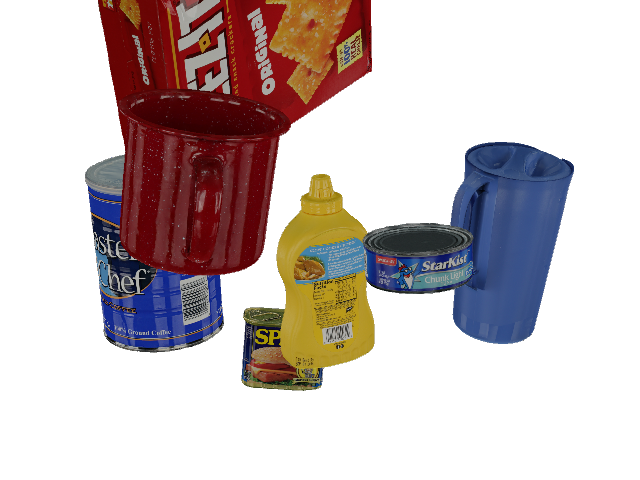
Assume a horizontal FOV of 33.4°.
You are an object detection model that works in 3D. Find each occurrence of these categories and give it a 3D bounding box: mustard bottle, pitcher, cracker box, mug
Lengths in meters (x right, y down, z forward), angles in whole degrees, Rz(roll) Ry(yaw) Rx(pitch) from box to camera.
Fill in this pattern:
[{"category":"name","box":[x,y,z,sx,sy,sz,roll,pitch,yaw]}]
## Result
[{"category":"mustard bottle","box":[0.004,0.028,1.061,0.096,0.192,0.058,-11,22,-21]},{"category":"pitcher","box":[0.227,0.007,1.351,0.149,0.243,0.145,5,25,0]},{"category":"cracker box","box":[-0.051,-0.157,0.779,0.072,0.164,0.213,29,50,31]},{"category":"mug","box":[-0.065,-0.028,0.577,0.093,0.081,0.117,3,22,-14]}]

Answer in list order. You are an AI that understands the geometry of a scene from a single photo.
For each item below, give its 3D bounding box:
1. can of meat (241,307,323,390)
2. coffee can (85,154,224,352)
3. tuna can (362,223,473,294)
[{"category":"can of meat","box":[-0.043,0.129,1.265,0.102,0.084,0.057,4,13,-2]},{"category":"coffee can","box":[-0.134,0.007,0.879,0.103,0.140,0.103,-2,21,1]},{"category":"tuna can","box":[0.076,0.013,0.829,0.086,0.034,0.086,-3,15,1]}]
